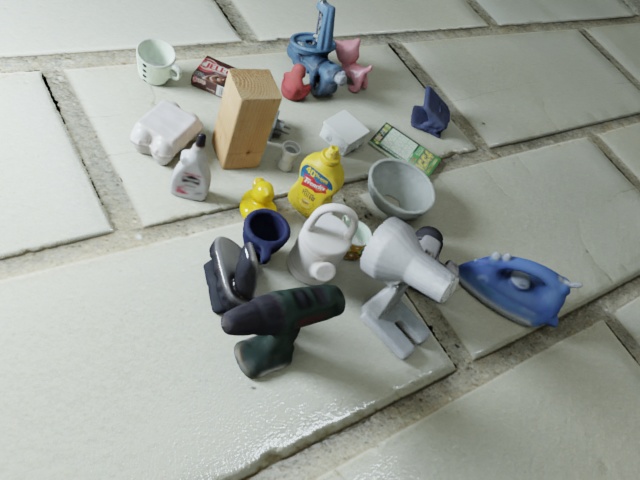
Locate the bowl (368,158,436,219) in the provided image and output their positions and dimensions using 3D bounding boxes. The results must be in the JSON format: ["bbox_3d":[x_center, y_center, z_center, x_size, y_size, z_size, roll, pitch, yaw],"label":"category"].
[{"bbox_3d":[0.179,-0.107,1.332,0.168,0.074,0.167,12,52,-15],"label":"bowl"}]

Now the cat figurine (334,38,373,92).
[{"bbox_3d":[0.088,-0.484,1.545,0.127,0.117,0.067,42,51,10],"label":"cat figurine"}]

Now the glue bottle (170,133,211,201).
[{"bbox_3d":[-0.244,-0.146,1.117,0.078,0.173,0.037,9,52,-16],"label":"glue bottle"}]

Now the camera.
[{"bbox_3d":[0.237,0.036,1.234,0.143,0.100,0.137,32,50,2],"label":"camera"}]

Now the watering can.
[{"bbox_3d":[0.012,0.004,1.101,0.101,0.194,0.172,-4,57,-25],"label":"watering can"}]

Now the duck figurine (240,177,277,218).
[{"bbox_3d":[-0.120,-0.080,1.178,0.078,0.086,0.104,-4,57,-25],"label":"duck figurine"}]

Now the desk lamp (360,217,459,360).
[{"bbox_3d":[0.159,0.087,1.089,0.203,0.213,0.118,45,51,13],"label":"desk lamp"}]

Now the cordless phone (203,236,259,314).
[{"bbox_3d":[-0.141,0.039,1.015,0.094,0.185,0.147,-8,59,-27],"label":"cordless phone"}]

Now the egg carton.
[{"bbox_3d":[-0.325,-0.230,1.213,0.107,0.069,0.150,30,49,0],"label":"egg carton"}]

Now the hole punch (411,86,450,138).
[{"bbox_3d":[0.311,-0.351,1.559,0.101,0.091,0.108,20,50,-8],"label":"hole punch"}]

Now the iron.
[{"bbox_3d":[0.430,0.086,1.253,0.258,0.141,0.119,25,50,-4],"label":"iron"}]

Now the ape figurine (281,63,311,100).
[{"bbox_3d":[-0.059,-0.403,1.439,0.077,0.092,0.076,44,51,12],"label":"ape figurine"}]

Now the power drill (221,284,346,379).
[{"bbox_3d":[-0.074,0.149,0.948,0.230,0.208,0.075,-17,63,-32],"label":"power drill"}]

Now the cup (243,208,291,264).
[{"bbox_3d":[-0.111,0.011,1.108,0.092,0.095,0.117,9,53,-17],"label":"cup"}]

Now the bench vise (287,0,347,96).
[{"bbox_3d":[0.016,-0.495,1.456,0.207,0.219,0.122,40,50,9],"label":"bench vise"}]
